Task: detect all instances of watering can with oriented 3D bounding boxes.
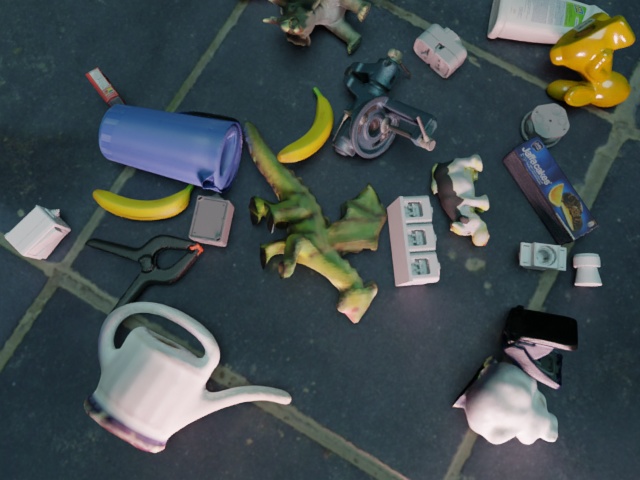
[{"bbox_3d":[-0.242,0.255,0.875,0.348,0.103,0.226,31,81,6],"label":"watering can"}]

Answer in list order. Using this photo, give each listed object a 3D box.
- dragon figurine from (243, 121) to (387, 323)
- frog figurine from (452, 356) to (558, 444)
[{"bbox_3d":[0.003,-0.048,0.957,0.243,0.120,0.415,-7,74,-19],"label":"dragon figurine"},{"bbox_3d":[0.324,0.284,0.861,0.161,0.120,0.139,37,62,18],"label":"frog figurine"}]
